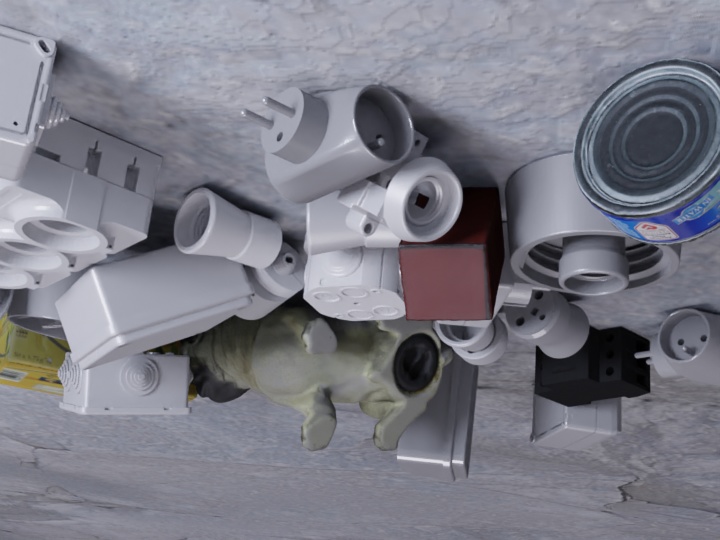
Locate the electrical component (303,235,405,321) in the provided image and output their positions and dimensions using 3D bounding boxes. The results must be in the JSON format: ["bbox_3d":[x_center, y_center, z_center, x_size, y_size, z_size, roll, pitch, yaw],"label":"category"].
[{"bbox_3d":[0.000,0.000,0.739,0.080,0.051,0.080,4,158,2],"label":"electrical component"}]

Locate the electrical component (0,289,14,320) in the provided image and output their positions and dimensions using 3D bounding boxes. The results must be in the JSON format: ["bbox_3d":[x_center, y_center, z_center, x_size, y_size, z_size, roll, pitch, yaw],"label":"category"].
[{"bbox_3d":[-0.301,0.007,0.772,0.064,0.099,0.099,-18,149,33],"label":"electrical component"}]

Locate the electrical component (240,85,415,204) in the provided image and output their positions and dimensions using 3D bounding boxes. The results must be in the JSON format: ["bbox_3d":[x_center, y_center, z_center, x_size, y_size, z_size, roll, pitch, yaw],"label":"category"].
[{"bbox_3d":[-0.025,-0.073,0.571,0.079,0.044,0.077,22,153,-36],"label":"electrical component"}]

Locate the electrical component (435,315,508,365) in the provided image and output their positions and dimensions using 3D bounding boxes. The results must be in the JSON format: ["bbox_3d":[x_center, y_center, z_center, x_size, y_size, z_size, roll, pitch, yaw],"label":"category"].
[{"bbox_3d":[0.089,0.047,0.846,0.045,0.045,0.055,-5,157,24],"label":"electrical component"}]

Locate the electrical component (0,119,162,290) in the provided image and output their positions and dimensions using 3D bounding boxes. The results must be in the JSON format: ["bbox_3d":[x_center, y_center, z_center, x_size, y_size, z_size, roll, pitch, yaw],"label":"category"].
[{"bbox_3d":[-0.206,-0.037,0.680,0.089,0.061,0.150,22,153,-36],"label":"electrical component"}]

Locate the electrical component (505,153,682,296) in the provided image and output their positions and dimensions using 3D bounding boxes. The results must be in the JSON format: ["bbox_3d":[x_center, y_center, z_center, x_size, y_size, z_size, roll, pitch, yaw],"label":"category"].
[{"bbox_3d":[0.140,-0.019,0.644,0.108,0.060,0.108,4,158,2],"label":"electrical component"}]

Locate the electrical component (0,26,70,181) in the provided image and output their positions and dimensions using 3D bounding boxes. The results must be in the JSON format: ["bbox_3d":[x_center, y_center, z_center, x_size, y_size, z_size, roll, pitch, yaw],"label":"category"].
[{"bbox_3d":[-0.199,-0.087,0.552,0.096,0.061,0.061,14,157,-21],"label":"electrical component"}]

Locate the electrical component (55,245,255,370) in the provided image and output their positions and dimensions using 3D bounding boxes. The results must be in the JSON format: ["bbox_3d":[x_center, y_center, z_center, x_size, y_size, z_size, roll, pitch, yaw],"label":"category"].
[{"bbox_3d":[-0.147,0.022,0.762,0.109,0.056,0.109,-17,175,-31],"label":"electrical component"}]

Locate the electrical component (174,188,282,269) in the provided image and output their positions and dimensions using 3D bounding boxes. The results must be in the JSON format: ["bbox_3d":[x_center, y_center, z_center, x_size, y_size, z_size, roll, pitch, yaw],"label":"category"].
[{"bbox_3d":[-0.085,-0.024,0.714,0.044,0.044,0.065,-16,155,43],"label":"electrical component"}]

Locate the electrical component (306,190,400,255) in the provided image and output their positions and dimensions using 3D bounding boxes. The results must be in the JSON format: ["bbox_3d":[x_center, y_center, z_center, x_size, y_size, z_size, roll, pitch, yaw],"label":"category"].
[{"bbox_3d":[0.000,-0.031,0.676,0.065,0.044,0.044,0,158,1],"label":"electrical component"}]

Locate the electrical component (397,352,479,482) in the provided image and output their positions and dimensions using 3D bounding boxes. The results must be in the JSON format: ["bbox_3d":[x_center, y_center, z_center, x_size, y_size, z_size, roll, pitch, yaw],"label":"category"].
[{"bbox_3d":[0.071,0.124,0.952,0.057,0.113,0.078,4,159,10],"label":"electrical component"}]

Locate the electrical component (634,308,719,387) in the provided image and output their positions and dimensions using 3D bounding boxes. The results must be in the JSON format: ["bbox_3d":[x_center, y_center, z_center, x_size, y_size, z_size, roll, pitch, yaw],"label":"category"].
[{"bbox_3d":[0.258,0.065,0.852,0.079,0.043,0.077,-15,151,41],"label":"electrical component"}]

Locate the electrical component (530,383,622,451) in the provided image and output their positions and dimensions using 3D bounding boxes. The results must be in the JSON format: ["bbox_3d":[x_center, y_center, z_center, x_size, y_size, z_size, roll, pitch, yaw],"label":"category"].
[{"bbox_3d":[0.200,0.131,1.007,0.061,0.061,0.096,10,158,-11],"label":"electrical component"}]

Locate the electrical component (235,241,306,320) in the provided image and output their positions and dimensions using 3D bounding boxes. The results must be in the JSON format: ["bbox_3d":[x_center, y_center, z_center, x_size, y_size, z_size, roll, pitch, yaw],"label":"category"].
[{"bbox_3d":[-0.066,0.005,0.777,0.043,0.043,0.081,15,156,-22],"label":"electrical component"}]

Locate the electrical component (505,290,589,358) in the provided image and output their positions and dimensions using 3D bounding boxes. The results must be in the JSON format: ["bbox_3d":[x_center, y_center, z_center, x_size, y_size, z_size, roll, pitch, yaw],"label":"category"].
[{"bbox_3d":[0.141,0.038,0.809,0.045,0.045,0.055,-11,153,35],"label":"electrical component"}]

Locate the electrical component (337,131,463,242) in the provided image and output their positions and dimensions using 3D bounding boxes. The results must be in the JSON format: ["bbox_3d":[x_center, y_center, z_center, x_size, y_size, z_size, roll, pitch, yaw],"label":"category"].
[{"bbox_3d":[0.024,-0.044,0.600,0.048,0.066,0.055,24,-175,-40],"label":"electrical component"}]

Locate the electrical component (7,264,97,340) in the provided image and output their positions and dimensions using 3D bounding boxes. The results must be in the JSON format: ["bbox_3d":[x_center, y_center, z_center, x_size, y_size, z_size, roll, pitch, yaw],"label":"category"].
[{"bbox_3d":[-0.225,0.030,0.845,0.099,0.064,0.099,-4,168,-1],"label":"electrical component"}]

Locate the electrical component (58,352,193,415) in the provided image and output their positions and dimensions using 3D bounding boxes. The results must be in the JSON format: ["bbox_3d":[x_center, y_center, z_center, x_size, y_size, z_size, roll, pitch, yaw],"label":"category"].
[{"bbox_3d":[-0.190,0.090,0.871,0.100,0.048,0.100,4,175,-26],"label":"electrical component"}]

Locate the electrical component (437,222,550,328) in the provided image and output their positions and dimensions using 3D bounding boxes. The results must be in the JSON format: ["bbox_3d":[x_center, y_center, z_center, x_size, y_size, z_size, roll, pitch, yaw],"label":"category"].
[{"bbox_3d":[0.097,0.005,0.736,0.076,0.047,0.083,5,158,-4],"label":"electrical component"}]
